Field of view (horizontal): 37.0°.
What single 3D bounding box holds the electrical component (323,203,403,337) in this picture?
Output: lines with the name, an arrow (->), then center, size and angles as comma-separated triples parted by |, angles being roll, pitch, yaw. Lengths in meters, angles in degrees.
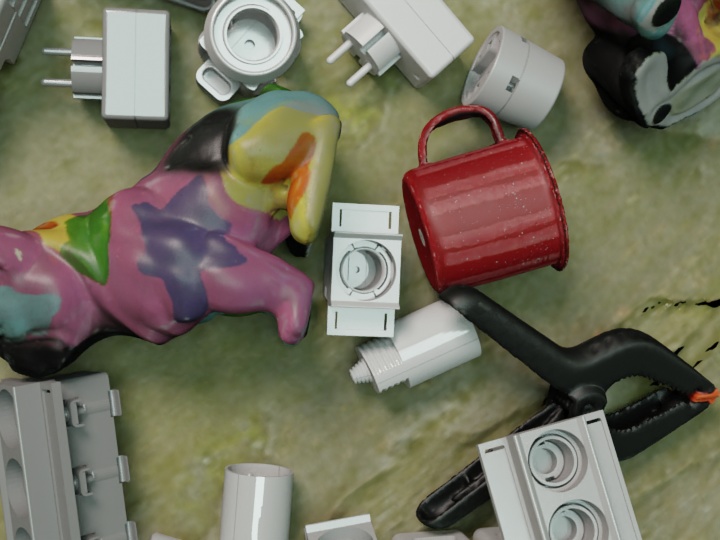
electrical component -> 0.000, 0.000, 0.670 | 0.042, 0.064, 0.081 | 3, 90, -8

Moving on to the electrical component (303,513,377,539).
electrical component -> -0.008, 0.194, 0.670 | 0.042, 0.081, 0.063 | -7, 114, -9

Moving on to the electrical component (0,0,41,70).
electrical component -> -0.267, -0.174, 0.612 | 0.150, 0.089, 0.061 | 22, 87, -8

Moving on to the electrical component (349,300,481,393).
electrical component -> 0.031, 0.052, 0.686 | 0.081, 0.043, 0.043 | -24, 94, -8

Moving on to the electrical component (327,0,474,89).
electrical component -> 0.014, -0.148, 0.679 | 0.076, 0.047, 0.083 | -43, 97, -6

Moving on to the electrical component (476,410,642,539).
electrical component -> 0.119, 0.152, 0.632 | 0.079, 0.063, 0.121 | -14, 82, -11

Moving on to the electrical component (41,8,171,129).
electrical component -> -0.154, -0.122, 0.652 | 0.077, 0.047, 0.065 | 1, 91, -9

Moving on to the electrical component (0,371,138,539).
electrical component -> -0.176, 0.123, 0.641 | 0.063, 0.079, 0.121 | -8, 92, -38

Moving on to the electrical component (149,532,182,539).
electrical component -> -0.115, 0.238, 0.661 | 0.074, 0.052, 0.138 | 19, 88, -9

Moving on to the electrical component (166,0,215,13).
electrical component -> -0.127, -0.227, 0.651 | 0.109, 0.056, 0.108 | 17, 88, -9

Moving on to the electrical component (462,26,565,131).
electrical component -> 0.099, -0.121, 0.690 | 0.047, 0.055, 0.055 | 22, 87, -12

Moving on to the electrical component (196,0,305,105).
electrical component -> -0.067, -0.141, 0.661 | 0.058, 0.057, 0.078 | 42, 85, -7

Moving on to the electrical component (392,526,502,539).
electrical component -> 0.077, 0.263, 0.688 | 0.105, 0.060, 0.186 | -2, 91, -9

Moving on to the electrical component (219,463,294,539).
electrical component -> -0.066, 0.165, 0.673 | 0.043, 0.043, 0.081 | 4, 90, -9
